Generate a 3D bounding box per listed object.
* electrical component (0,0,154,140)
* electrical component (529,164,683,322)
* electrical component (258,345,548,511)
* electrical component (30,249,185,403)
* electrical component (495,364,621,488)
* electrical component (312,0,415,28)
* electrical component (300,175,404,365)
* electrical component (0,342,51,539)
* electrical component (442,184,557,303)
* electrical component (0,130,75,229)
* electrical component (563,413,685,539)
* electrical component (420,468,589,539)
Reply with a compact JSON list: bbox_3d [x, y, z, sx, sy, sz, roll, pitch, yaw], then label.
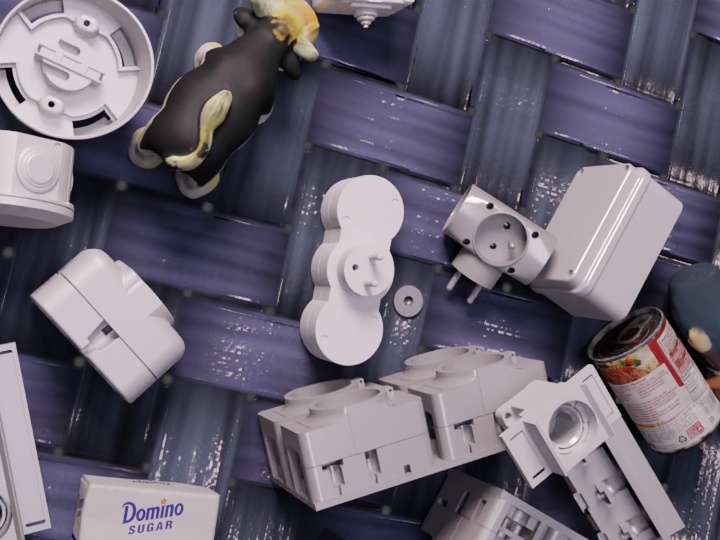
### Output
[{"bbox_3d":[-0.190,-0.132,0.704,0.099,0.064,0.099,0,91,-21],"label":"electrical component"},{"bbox_3d":[0.189,-0.023,0.844,0.057,0.078,0.113,34,79,-21],"label":"electrical component"},{"bbox_3d":[0.032,0.105,0.770,0.186,0.105,0.060,-14,95,-20],"label":"electrical component"},{"bbox_3d":[-0.166,0.034,0.721,0.059,0.054,0.095,-43,105,-15],"label":"electrical component"},{"bbox_3d":[0.127,0.102,0.714,0.081,0.064,0.042,-34,101,-18],"label":"electrical component"},{"bbox_3d":[0.000,-0.221,0.778,0.062,0.061,0.096,-2,92,-21],"label":"electrical component"},{"bbox_3d":[0.000,0.000,0.774,0.052,0.074,0.138,11,86,-21],"label":"electrical component"},{"bbox_3d":[-0.250,0.112,0.685,0.079,0.063,0.121,-11,95,-21],"label":"electrical component"},{"bbox_3d":[0.097,-0.012,0.823,0.077,0.044,0.079,32,101,-2],"label":"electrical component"},{"bbox_3d":[-0.222,-0.056,0.686,0.080,0.080,0.051,7,83,-21],"label":"electrical component"},{"bbox_3d":[0.197,0.162,0.855,0.063,0.078,0.121,-31,102,4],"label":"electrical component"},{"bbox_3d":[0.131,0.219,0.818,0.150,0.089,0.061,32,80,-18],"label":"electrical component"}]
